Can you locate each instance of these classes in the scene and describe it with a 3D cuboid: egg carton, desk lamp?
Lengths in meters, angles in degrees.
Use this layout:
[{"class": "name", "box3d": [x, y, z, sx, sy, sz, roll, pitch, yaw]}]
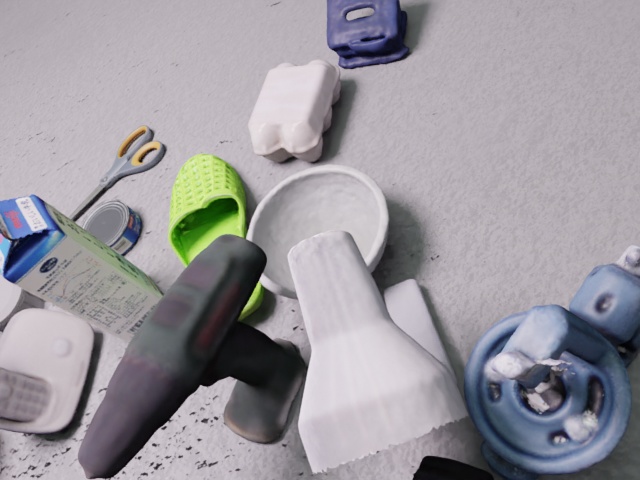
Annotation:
[{"class": "egg carton", "box3d": [-0.032, -0.174, 0.767, 0.107, 0.070, 0.150, 3, 63, 25]}, {"class": "desk lamp", "box3d": [0.044, 0.097, 0.485, 0.118, 0.214, 0.203, -24, 55, 10]}]

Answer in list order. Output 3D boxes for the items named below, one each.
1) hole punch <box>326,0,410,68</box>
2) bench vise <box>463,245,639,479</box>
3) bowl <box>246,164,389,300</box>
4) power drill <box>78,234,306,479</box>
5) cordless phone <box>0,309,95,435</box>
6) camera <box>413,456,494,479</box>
[{"class": "hole punch", "box3d": [0.064, -0.304, 0.788, 0.108, 0.091, 0.101, -3, 61, 23]}, {"class": "bench vise", "box3d": [0.178, 0.074, 0.435, 0.121, 0.220, 0.207, 14, 68, 30]}, {"class": "bowl", "box3d": [0.006, 0.002, 0.644, 0.167, 0.075, 0.167, -11, 58, 18]}, {"class": "power drill", "box3d": [-0.097, 0.121, 0.536, 0.075, 0.209, 0.230, 10, 66, 28]}, {"class": "cordless phone", "box3d": [-0.359, 0.137, 0.657, 0.094, 0.186, 0.147, -9, 58, 19]}, {"class": "camera", "box3d": [0.108, 0.245, 0.439, 0.142, 0.101, 0.137, 6, 64, 27]}]
